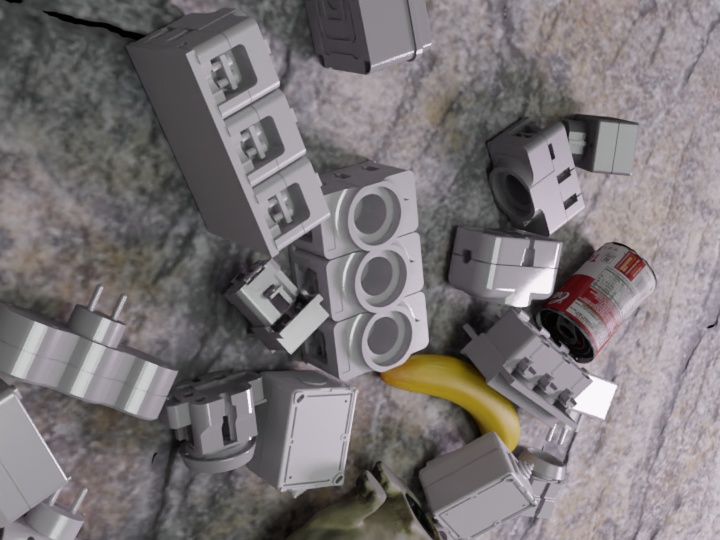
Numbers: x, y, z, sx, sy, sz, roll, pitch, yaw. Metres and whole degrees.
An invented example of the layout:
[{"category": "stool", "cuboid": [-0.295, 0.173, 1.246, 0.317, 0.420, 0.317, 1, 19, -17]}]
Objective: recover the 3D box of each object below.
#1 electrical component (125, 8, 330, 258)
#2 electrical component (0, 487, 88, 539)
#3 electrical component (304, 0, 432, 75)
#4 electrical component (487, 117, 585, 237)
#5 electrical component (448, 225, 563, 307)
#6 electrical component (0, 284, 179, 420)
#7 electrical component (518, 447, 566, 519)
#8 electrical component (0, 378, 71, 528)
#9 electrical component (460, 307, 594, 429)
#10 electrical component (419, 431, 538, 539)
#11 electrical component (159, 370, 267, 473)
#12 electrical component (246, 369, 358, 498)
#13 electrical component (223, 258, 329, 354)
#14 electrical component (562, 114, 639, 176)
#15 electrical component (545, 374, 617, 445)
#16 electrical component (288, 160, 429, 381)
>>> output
[{"category": "electrical component", "cuboid": [-0.085, -0.095, 0.732, 0.062, 0.089, 0.150, -35, 121, -25]}, {"category": "electrical component", "cuboid": [-0.216, 0.182, 0.740, 0.077, 0.044, 0.079, 33, 81, -38]}, {"category": "electrical component", "cuboid": [0.002, -0.204, 0.775, 0.057, 0.078, 0.113, -25, 117, -27]}, {"category": "electrical component", "cuboid": [0.152, -0.080, 0.942, 0.056, 0.050, 0.089, -35, 121, -25]}, {"category": "electrical component", "cuboid": [0.127, -0.003, 0.942, 0.095, 0.054, 0.059, 3, 101, -38]}, {"category": "electrical component", "cuboid": [-0.181, 0.046, 0.723, 0.138, 0.052, 0.073, 26, 86, -39]}, {"category": "electrical component", "cuboid": [0.168, 0.205, 1.039, 0.066, 0.048, 0.055, 17, 100, -39]}, {"category": "electrical component", "cuboid": [-0.238, 0.119, 0.695, 0.061, 0.062, 0.096, -35, 121, -25]}, {"category": "electrical component", "cuboid": [0.153, 0.086, 0.959, 0.063, 0.078, 0.121, -46, 136, 9]}, {"category": "electrical component", "cuboid": [0.109, 0.189, 0.960, 0.096, 0.061, 0.061, -31, 130, 10]}, {"category": "electrical component", "cuboid": [-0.107, 0.113, 0.796, 0.078, 0.058, 0.057, -16, 109, -33]}, {"category": "electrical component", "cuboid": [-0.049, 0.129, 0.841, 0.062, 0.061, 0.096, 2, 101, -38]}, {"category": "electrical component", "cuboid": [-0.065, 0.025, 0.797, 0.042, 0.081, 0.063, -45, 103, -19]}, {"category": "electrical component", "cuboid": [0.200, -0.114, 0.965, 0.077, 0.065, 0.047, 4, 102, -9]}, {"category": "electrical component", "cuboid": [0.200, 0.132, 1.041, 0.066, 0.047, 0.076, 21, 90, -39]}, {"category": "electrical component", "cuboid": [0.000, 0.000, 0.842, 0.089, 0.062, 0.150, -19, 114, -32]}]
